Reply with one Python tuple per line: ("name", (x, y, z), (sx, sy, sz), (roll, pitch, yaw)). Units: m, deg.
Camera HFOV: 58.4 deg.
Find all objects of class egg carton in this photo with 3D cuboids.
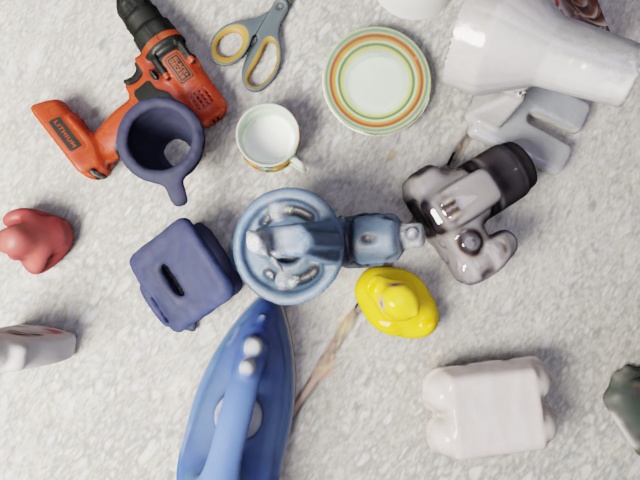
("egg carton", (0.190, 0.190, 0.648), (0.150, 0.069, 0.107), (-8, 87, -2))

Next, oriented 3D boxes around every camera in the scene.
("camera", (0.183, -0.040, 0.644), (0.137, 0.100, 0.143), (-32, 88, -3))

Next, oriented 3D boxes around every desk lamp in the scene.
("desk lamp", (0.219, -0.172, 0.595), (0.203, 0.213, 0.118), (25, 87, 0))

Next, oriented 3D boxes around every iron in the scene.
("iron", (-0.085, 0.178, 0.604), (0.118, 0.141, 0.258), (12, 87, -1))

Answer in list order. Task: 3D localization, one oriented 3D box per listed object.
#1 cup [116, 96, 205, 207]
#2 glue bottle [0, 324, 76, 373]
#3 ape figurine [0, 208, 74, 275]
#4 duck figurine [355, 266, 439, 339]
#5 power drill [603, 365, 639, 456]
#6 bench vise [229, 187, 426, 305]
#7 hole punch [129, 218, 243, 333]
("cup", (-0.163, -0.091, 0.639), (0.091, 0.095, 0.118), (-18, 88, -2))
("glue bottle", (-0.319, 0.114, 0.585), (0.078, 0.173, 0.037), (6, 87, -1))
("ape figurine", (-0.321, 0.000, 0.631), (0.076, 0.092, 0.078), (-6, 87, -2))
("duck figurine", (0.090, 0.072, 0.643), (0.104, 0.086, 0.077), (35, 87, 0))
("power drill", (0.393, 0.204, 0.584), (0.075, 0.208, 0.230), (-34, 88, -3))
("bench vise", (0.001, -0.009, 0.577), (0.207, 0.219, 0.121), (-23, 88, -2))
("hole punch", (-0.150, 0.042, 0.634), (0.101, 0.091, 0.109), (-34, 88, -3))
